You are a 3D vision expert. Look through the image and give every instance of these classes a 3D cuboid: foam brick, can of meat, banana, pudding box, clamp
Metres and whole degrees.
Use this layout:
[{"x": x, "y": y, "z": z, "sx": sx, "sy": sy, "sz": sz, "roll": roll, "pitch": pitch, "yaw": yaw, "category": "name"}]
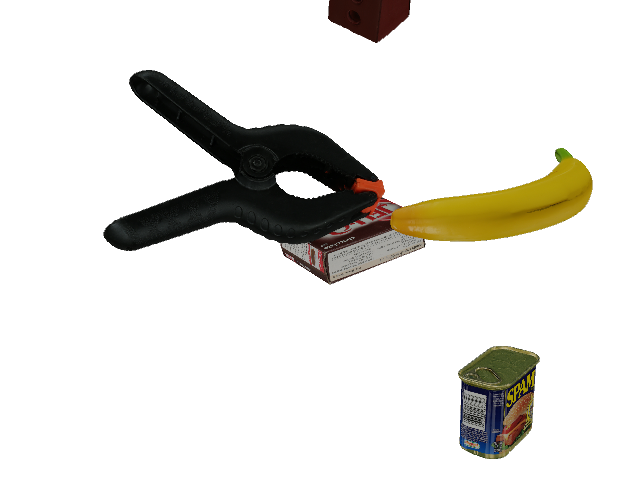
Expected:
[{"x": 0.042, "y": -0.213, "z": 0.876, "sx": 0.053, "sy": 0.078, "sz": 0.051, "roll": 29, "pitch": 55, "yaw": 20, "category": "foam brick"}, {"x": 0.184, "y": 0.167, "z": 1.106, "sx": 0.058, "sy": 0.084, "sz": 0.101, "roll": 11, "pitch": 20, "yaw": 33, "category": "can of meat"}, {"x": 0.145, "y": -0.028, "z": 0.808, "sx": 0.197, "sy": 0.037, "sz": 0.070, "roll": -19, "pitch": 24, "yaw": -34, "category": "banana"}, {"x": 0.030, "y": -0.004, "z": 1.018, "sx": 0.113, "sy": 0.039, "sz": 0.090, "roll": -22, "pitch": 27, "yaw": -24, "category": "pudding box"}, {"x": -0.048, "y": -0.049, "z": 0.661, "sx": 0.171, "sy": 0.120, "sz": 0.039, "roll": 2, "pitch": -18, "yaw": -16, "category": "clamp"}]
